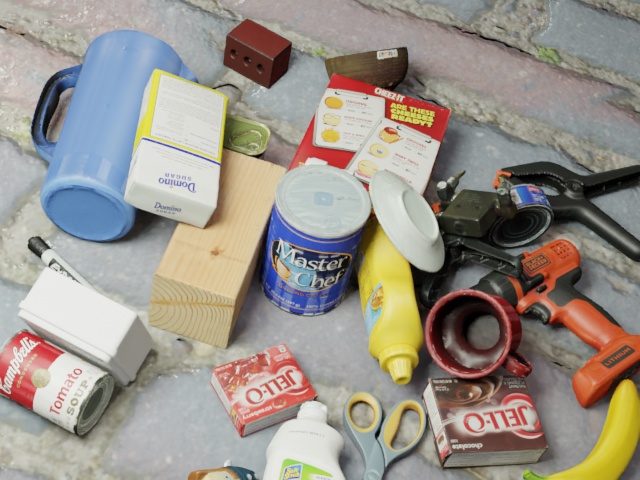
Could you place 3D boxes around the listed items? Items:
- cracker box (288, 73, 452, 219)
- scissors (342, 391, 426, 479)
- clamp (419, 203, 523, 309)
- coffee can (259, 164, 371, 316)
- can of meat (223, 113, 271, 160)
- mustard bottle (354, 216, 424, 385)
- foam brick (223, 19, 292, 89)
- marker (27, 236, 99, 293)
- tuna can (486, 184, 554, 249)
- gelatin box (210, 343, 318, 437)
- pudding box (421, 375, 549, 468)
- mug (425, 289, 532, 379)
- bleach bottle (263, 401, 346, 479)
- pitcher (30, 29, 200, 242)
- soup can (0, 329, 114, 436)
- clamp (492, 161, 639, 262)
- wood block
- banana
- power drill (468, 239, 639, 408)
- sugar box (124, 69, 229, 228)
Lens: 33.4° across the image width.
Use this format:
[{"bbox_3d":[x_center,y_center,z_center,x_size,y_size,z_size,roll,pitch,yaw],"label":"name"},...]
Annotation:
[{"bbox_3d":[0.059,-0.098,1.325,0.164,0.072,0.213,19,47,4],"label":"cracker box"},{"bbox_3d":[0.038,0.225,1.069,0.096,0.016,0.201,29,49,15],"label":"scissors"},{"bbox_3d":[0.149,0.016,1.246,0.120,0.039,0.171,-20,31,-8],"label":"clamp"},{"bbox_3d":[-0.008,0.001,1.173,0.102,0.140,0.103,6,48,-7],"label":"coffee can"},{"bbox_3d":[-0.116,-0.102,1.279,0.102,0.084,0.057,15,47,1],"label":"can of meat"},{"bbox_3d":[0.075,0.073,1.158,0.058,0.096,0.191,4,48,-12],"label":"mustard bottle"},{"bbox_3d":[-0.085,-0.253,1.442,0.078,0.053,0.051,30,49,15],"label":"foam brick"},{"bbox_3d":[-0.278,0.035,1.165,0.121,0.020,0.020,40,52,22],"label":"marker"},{"bbox_3d":[0.238,-0.028,1.292,0.086,0.086,0.034,-5,52,-17],"label":"tuna can"},{"bbox_3d":[-0.058,0.153,1.101,0.089,0.030,0.073,-17,55,-25],"label":"gelatin box"},{"bbox_3d":[0.171,0.189,1.114,0.113,0.039,0.090,-1,49,-14],"label":"pudding box"},{"bbox_3d":[0.177,0.105,1.137,0.117,0.093,0.081,36,12,20],"label":"mug"},{"bbox_3d":[-0.008,0.262,0.995,0.102,0.068,0.250,11,45,-4],"label":"bleach bottle"},{"bbox_3d":[-0.251,-0.120,1.245,0.144,0.149,0.242,35,44,-27],"label":"pitcher"},{"bbox_3d":[-0.261,0.139,1.042,0.102,0.069,0.068,26,48,10],"label":"soup can"},{"bbox_3d":[0.327,-0.048,1.362,0.210,0.036,0.164,8,47,-3],"label":"clamp"},{"bbox_3d":[-0.111,0.004,1.183,0.091,0.090,0.206,18,47,2],"label":"wood block"},{"bbox_3d":[0.291,0.218,1.107,0.197,0.037,0.069,-31,90,-38],"label":"banana"},{"bbox_3d":[0.264,0.096,1.206,0.184,0.057,0.188,-27,60,-23],"label":"power drill"},{"bbox_3d":[-0.154,-0.101,1.161,0.093,0.048,0.176,19,49,-18],"label":"sugar box"}]
